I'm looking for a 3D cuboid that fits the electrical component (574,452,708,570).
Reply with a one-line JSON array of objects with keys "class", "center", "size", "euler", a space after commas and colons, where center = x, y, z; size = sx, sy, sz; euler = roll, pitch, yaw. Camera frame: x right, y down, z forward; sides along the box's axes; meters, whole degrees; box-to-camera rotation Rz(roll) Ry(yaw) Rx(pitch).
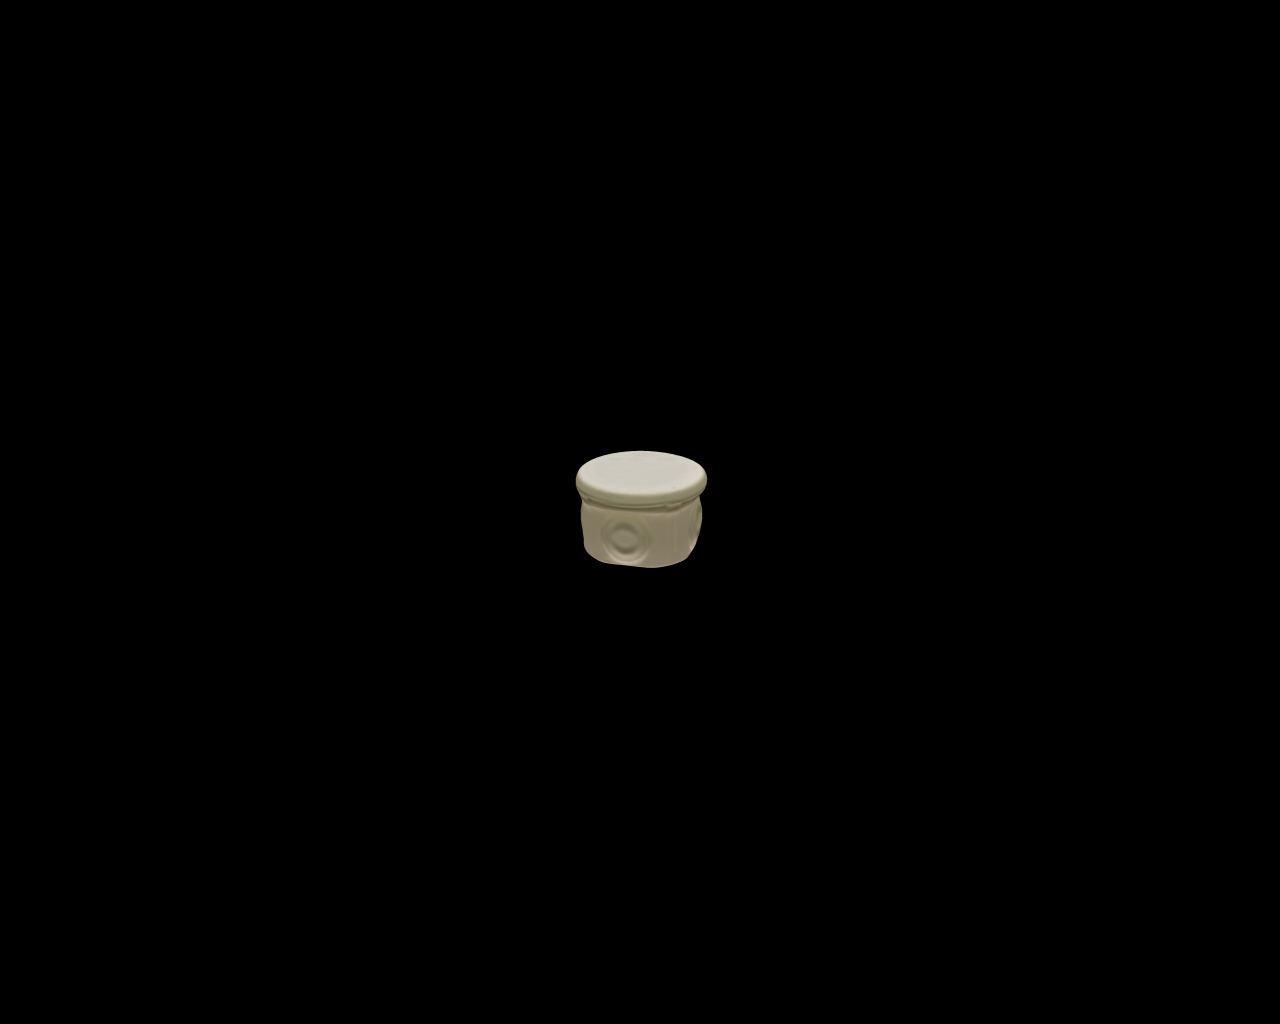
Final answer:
[{"class": "electrical component", "center": [0.001, -0.003, 0.650], "size": [0.080, 0.050, 0.080], "euler": [0, 23, 0]}]
